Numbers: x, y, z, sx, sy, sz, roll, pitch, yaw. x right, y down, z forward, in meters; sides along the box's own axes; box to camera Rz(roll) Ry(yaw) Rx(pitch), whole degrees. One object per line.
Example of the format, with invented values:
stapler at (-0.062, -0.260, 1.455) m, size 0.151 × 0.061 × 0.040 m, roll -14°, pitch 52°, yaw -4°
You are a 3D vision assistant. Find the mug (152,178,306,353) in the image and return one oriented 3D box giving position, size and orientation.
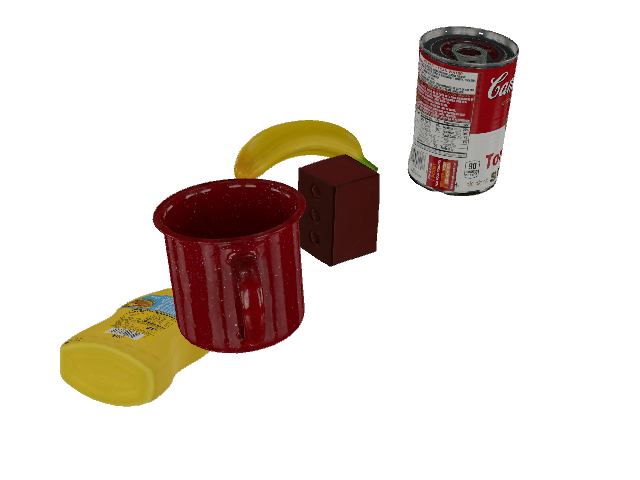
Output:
mug at (-0.049, 0.021, 0.652) m, size 0.093 × 0.081 × 0.117 m, roll -10°, pitch 27°, yaw -12°

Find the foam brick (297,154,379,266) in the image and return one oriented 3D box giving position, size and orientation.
foam brick at (0.015, -0.027, 0.928) m, size 0.051 × 0.078 × 0.053 m, roll -16°, pitch 30°, yaw -31°

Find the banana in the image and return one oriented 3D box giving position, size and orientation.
banana at (-0.021, -0.097, 1.126) m, size 0.197 × 0.037 × 0.070 m, roll -7°, pitch 49°, yaw -41°

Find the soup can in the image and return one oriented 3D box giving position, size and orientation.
soup can at (0.098, -0.091, 0.754) m, size 0.068 × 0.102 × 0.068 m, roll 3°, pitch 32°, yaw -2°

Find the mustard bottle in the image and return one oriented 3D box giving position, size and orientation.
mustard bottle at (-0.152, 0.088, 0.992) m, size 0.096 × 0.058 × 0.191 m, roll 10°, pitch 20°, yaw 18°
